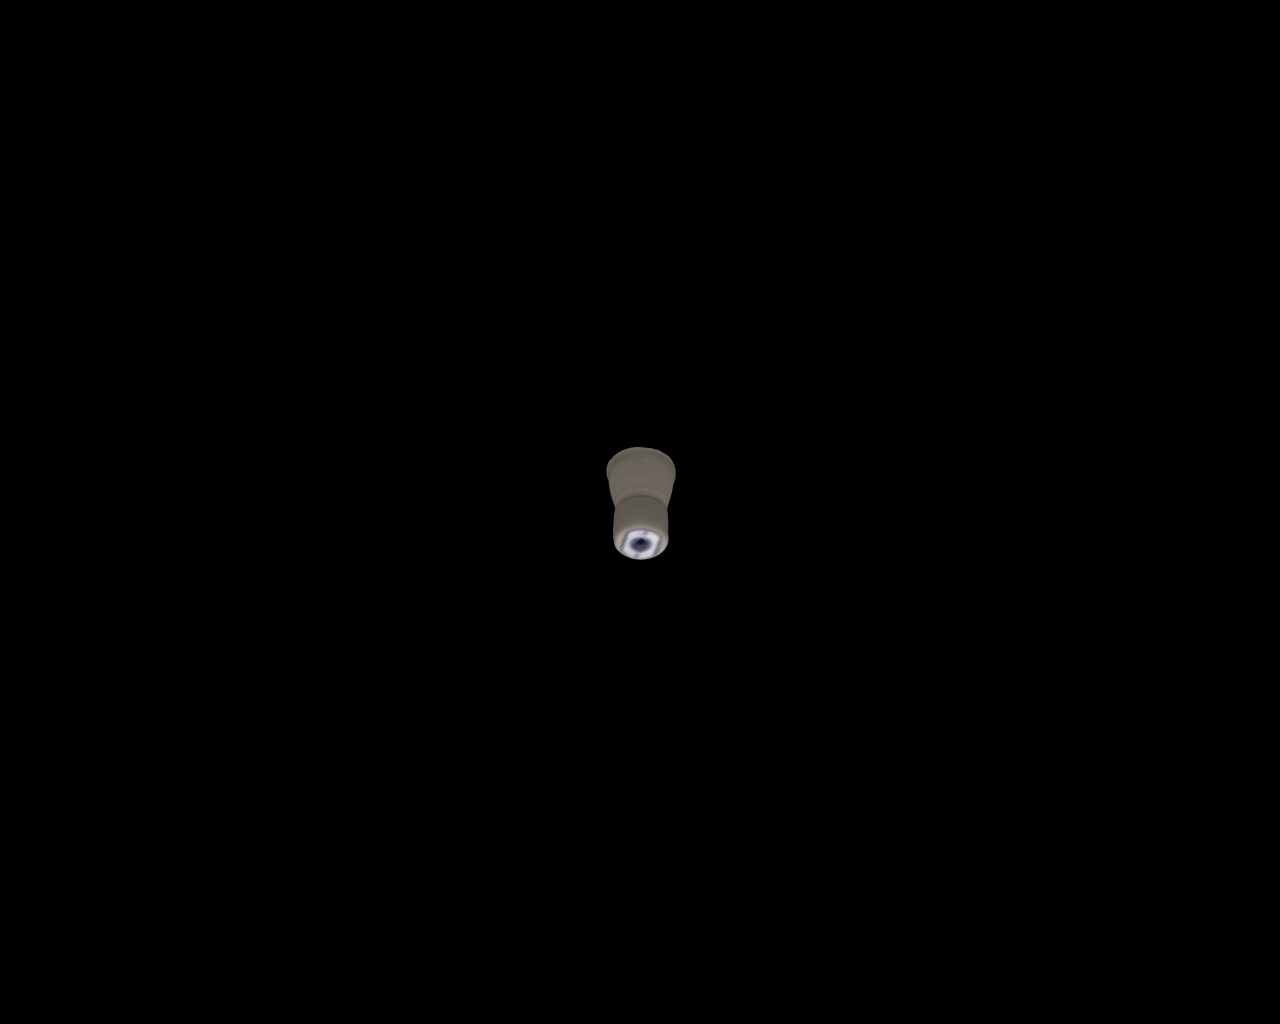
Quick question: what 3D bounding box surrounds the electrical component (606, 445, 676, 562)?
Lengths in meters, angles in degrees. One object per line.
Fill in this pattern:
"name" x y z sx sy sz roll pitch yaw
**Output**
"electrical component" 0.001 -0.003 0.650 0.044 0.065 0.044 0 -43 0
